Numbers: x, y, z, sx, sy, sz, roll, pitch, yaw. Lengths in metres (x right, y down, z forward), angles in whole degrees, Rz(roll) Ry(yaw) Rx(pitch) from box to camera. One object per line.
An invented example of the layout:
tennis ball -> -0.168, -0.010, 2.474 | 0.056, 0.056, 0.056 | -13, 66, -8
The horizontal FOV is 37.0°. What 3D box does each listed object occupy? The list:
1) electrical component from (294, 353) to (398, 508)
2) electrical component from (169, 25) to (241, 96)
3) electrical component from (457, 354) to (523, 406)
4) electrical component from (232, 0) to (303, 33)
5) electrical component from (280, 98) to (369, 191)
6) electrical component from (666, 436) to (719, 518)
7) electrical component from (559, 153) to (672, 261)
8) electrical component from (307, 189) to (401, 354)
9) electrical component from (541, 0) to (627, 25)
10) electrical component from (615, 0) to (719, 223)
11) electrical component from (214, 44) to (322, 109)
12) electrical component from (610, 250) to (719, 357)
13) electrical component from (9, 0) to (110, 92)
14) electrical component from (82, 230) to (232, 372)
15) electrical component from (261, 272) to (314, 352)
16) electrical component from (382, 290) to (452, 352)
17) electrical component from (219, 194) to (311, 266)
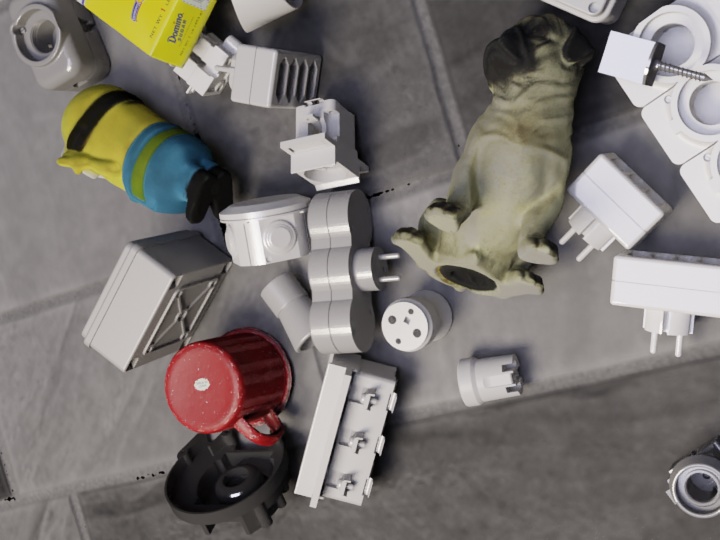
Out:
electrical component -> -0.010, 0.137, 0.931 | 0.063, 0.078, 0.121 | 15, 104, -1
electrical component -> -0.142, -0.190, 0.957 | 0.055, 0.048, 0.066 | 40, 111, 6
electrical component -> 0.108, 0.090, 0.887 | 0.046, 0.040, 0.040 | -11, 92, 19
electrical component -> -0.089, -0.253, 0.899 | 0.064, 0.099, 0.099 | -15, 91, 19
electrical component -> -0.029, -0.106, 0.905 | 0.042, 0.081, 0.063 | -8, 71, 25
electrical component -> 0.262, 0.159, 0.817 | 0.066, 0.055, 0.048 | -39, 81, 23
electrical component -> 0.187, -0.041, 0.828 | 0.065, 0.047, 0.076 | 46, 112, 12
electrical component -> 0.000, 0.000, 0.903 | 0.074, 0.052, 0.138 | -5, 81, 24
electrical component -> 0.175, -0.248, 0.801 | 0.078, 0.057, 0.113 | 29, 108, 18
electrical component -> 0.257, -0.120, 0.778 | 0.089, 0.062, 0.150 | -35, 82, 24
electrical component -> -0.087, -0.166, 0.914 | 0.076, 0.083, 0.047 | 14, 102, 22
electrical component -> 0.235, 0.028, 0.816 | 0.083, 0.047, 0.075 | 7, 100, 23
electrical component -> -0.285, -0.218, 1.009 | 0.054, 0.059, 0.095 | -24, 87, 25
electrical component -> -0.181, 0.026, 0.969 | 0.056, 0.109, 0.108 | 36, 109, 14
electrical component -> -0.057, 0.035, 0.952 | 0.044, 0.044, 0.065 | -45, 74, 22
electrical component -> 0.047, 0.042, 0.898 | 0.045, 0.055, 0.045 | 3, 98, 24
electrical component -> -0.079, -0.036, 0.931 | 0.080, 0.080, 0.051 | -4, 101, 25
